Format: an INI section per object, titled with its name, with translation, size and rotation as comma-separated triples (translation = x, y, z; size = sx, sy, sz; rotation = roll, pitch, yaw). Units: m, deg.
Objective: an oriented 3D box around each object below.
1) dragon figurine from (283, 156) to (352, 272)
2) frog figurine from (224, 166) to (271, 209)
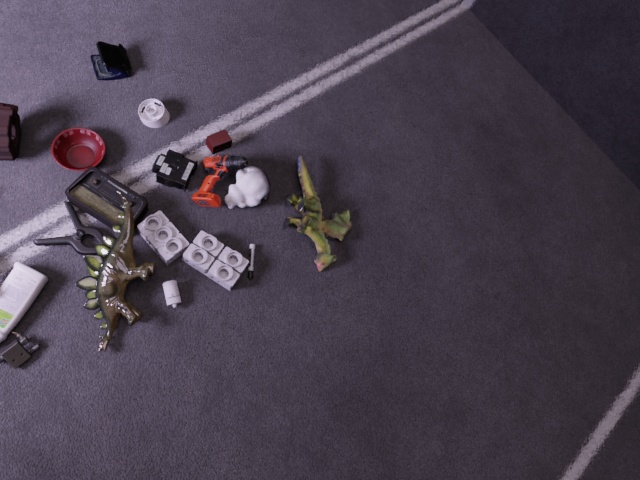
[dragon figurine]
translation = 0.006, -0.092, 1.837
size = 0.241, 0.121, 0.418
rotation = 19, 65, -28
[frog figurine]
translation = -0.255, -0.177, 1.769
size = 0.161, 0.122, 0.137
rotation = -23, 96, -35
